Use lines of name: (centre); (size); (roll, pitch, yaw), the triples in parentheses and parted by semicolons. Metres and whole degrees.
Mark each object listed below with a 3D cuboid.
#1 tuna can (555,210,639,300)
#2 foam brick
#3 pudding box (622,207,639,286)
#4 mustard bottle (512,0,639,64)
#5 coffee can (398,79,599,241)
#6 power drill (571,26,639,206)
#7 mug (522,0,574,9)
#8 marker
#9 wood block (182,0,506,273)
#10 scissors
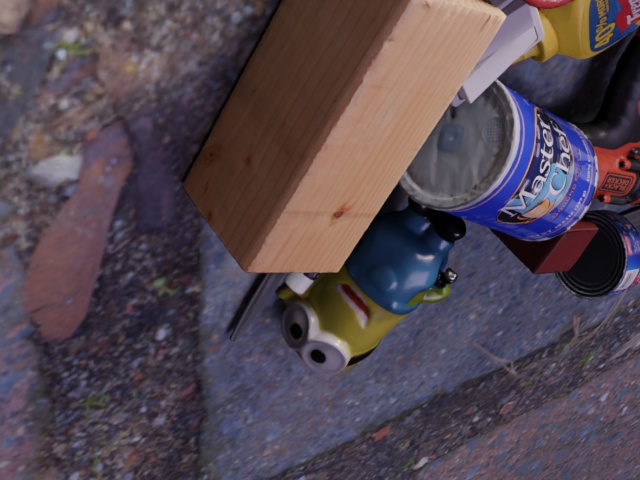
tuna can: (0.267, 0.013, 1.031); (0.033, 0.086, 0.086); (-6, 136, -41)
foam brick: (0.193, -0.014, 0.937); (0.052, 0.078, 0.051); (-2, 131, -42)
pudding box: (0.345, 0.003, 1.135); (0.113, 0.039, 0.090); (-20, 142, -27)
mustard bottle: (0.209, -0.184, 0.762); (0.191, 0.058, 0.096); (-33, 147, -5)
coffee can: (0.133, -0.060, 0.802); (0.140, 0.103, 0.103); (15, 121, -51)
power drill: (0.282, -0.112, 0.886); (0.184, 0.057, 0.188); (4, 121, -35)
mug: (0.142, -0.205, 0.653); (0.117, 0.082, 0.093); (-17, 142, -28)
marker: (0.018, -0.008, 0.804); (0.121, 0.020, 0.020); (-48, 145, 15)
wood block: (0.010, -0.084, 0.671); (0.090, 0.090, 0.206); (1, 131, -45)
scissors: (-0.005, 0.001, 0.827); (0.096, 0.016, 0.202); (-11, 139, -34)
